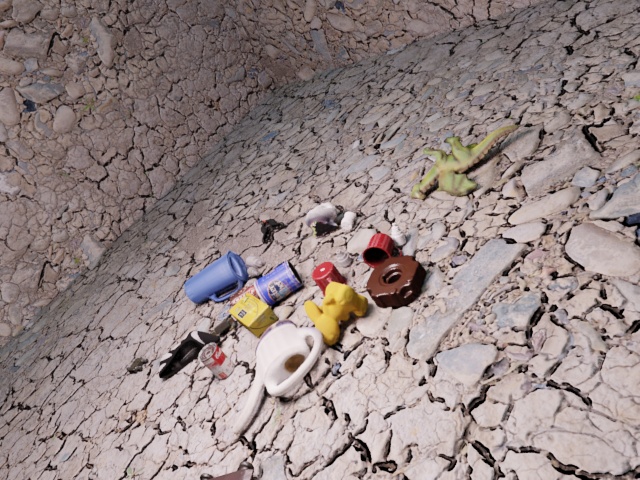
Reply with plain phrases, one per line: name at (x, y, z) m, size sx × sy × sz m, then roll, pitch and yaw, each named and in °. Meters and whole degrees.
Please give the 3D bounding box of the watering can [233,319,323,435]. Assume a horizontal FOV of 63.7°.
watering can at (-0.134, 0.361, 1.449) m, size 0.348 × 0.102 × 0.227 m, roll -43°, pitch 28°, yaw 0°

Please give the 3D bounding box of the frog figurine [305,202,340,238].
frog figurine at (0.006, -0.100, 1.985) m, size 0.135 × 0.121 × 0.163 m, roll -42°, pitch 33°, yaw 33°

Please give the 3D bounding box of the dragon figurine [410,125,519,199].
dragon figurine at (0.482, -0.240, 1.740) m, size 0.407 × 0.120 × 0.249 m, roll -20°, pitch 48°, yaw 29°
